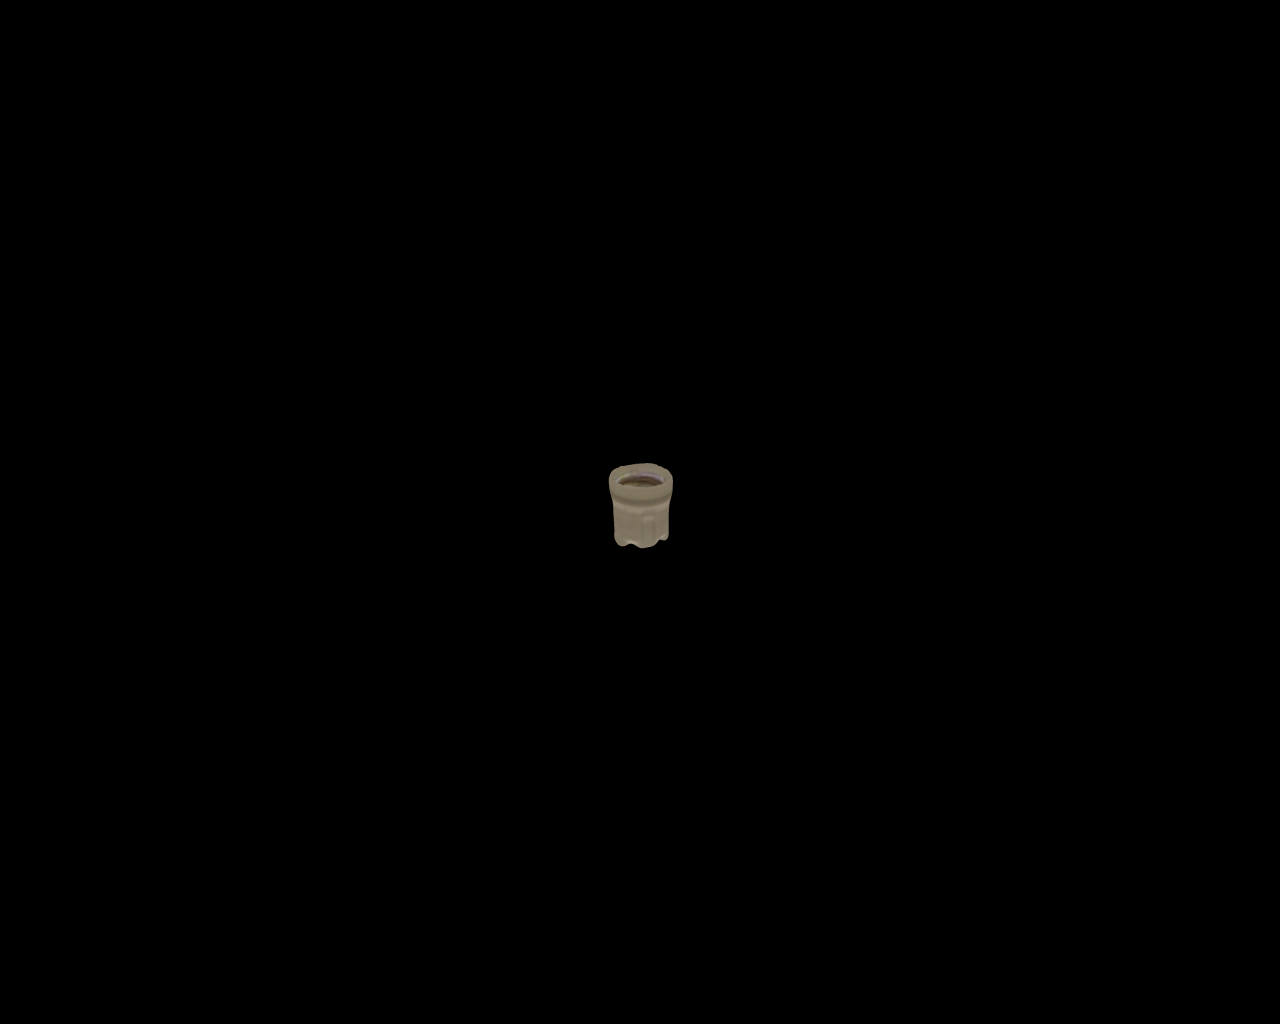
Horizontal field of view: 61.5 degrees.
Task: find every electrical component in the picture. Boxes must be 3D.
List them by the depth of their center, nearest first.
[{"bbox_3d":[0.001,-0.003,0.650,0.040,0.046,0.040,0,27,0],"label":"electrical component"}]
